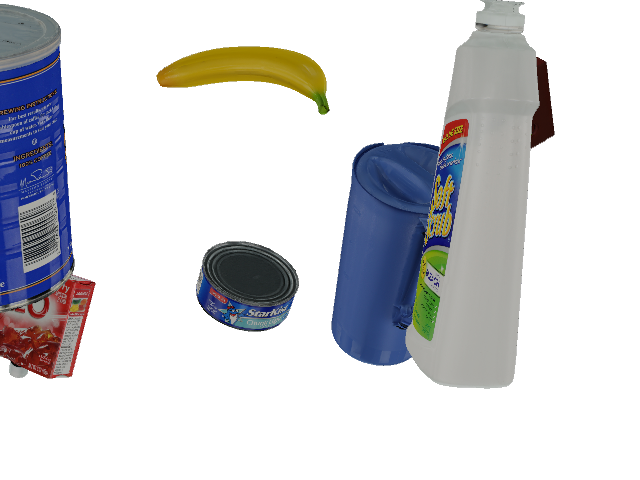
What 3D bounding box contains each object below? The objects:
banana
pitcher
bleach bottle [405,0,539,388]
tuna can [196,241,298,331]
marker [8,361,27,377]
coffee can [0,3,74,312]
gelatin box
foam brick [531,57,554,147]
[{"bbox_3d":[-0.074,-0.177,1.121,0.198,0.037,0.069,10,44,19],"label":"banana"},{"bbox_3d":[0.084,0.027,1.167,0.145,0.243,0.149,26,41,19],"label":"pitcher"},{"bbox_3d":[0.106,-0.034,0.719,0.068,0.251,0.102,2,13,-8],"label":"bleach bottle"},{"bbox_3d":[-0.064,0.040,0.925,0.086,0.034,0.086,13,34,-9],"label":"tuna can"},{"bbox_3d":[-0.294,0.087,1.062,0.020,0.121,0.020,13,34,-9],"label":"marker"},{"bbox_3d":[-0.187,-0.045,0.573,0.103,0.140,0.103,3,28,-2],"label":"coffee can"},{"bbox_3d":[-0.215,0.053,0.782,0.089,0.073,0.030,17,4,25],"label":"gelatin box"},{"bbox_3d":[0.171,-0.125,0.960,0.053,0.078,0.051,-28,37,-16],"label":"foam brick"}]
